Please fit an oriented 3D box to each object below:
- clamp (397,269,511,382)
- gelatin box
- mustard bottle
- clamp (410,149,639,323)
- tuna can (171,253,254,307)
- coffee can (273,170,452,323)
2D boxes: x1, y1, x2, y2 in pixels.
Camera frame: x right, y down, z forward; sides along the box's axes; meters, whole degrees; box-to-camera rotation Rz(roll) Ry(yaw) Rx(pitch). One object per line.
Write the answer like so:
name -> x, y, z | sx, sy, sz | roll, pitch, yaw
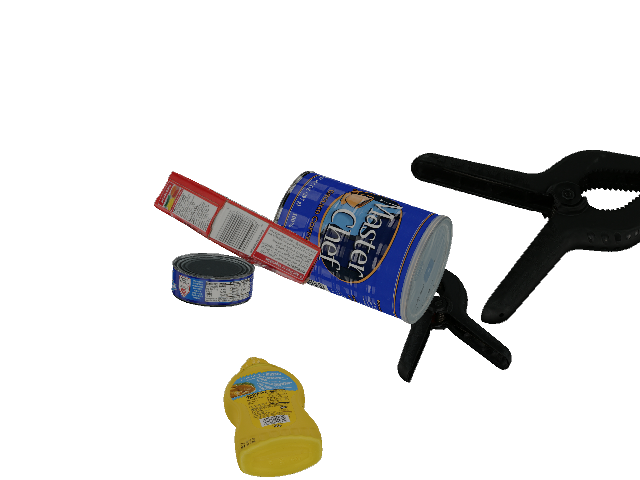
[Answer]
clamp -> 0.137, 0.082, 1.153 | 0.120, 0.171, 0.039 | 4, -44, -7
gelatin box -> -0.054, -0.008, 0.698 | 0.089, 0.030, 0.073 | 28, 0, -40
mustard bottle -> -0.064, 0.196, 1.257 | 0.096, 0.058, 0.192 | -9, 29, -10
clamp -> 0.189, -0.016, 0.834 | 0.210, 0.164, 0.036 | -8, -36, -6
tuna can -> -0.112, 0.041, 1.115 | 0.086, 0.034, 0.086 | 5, 15, -2
coffee can -> 0.037, 0.005, 0.982 | 0.140, 0.103, 0.102 | 20, 7, 20
